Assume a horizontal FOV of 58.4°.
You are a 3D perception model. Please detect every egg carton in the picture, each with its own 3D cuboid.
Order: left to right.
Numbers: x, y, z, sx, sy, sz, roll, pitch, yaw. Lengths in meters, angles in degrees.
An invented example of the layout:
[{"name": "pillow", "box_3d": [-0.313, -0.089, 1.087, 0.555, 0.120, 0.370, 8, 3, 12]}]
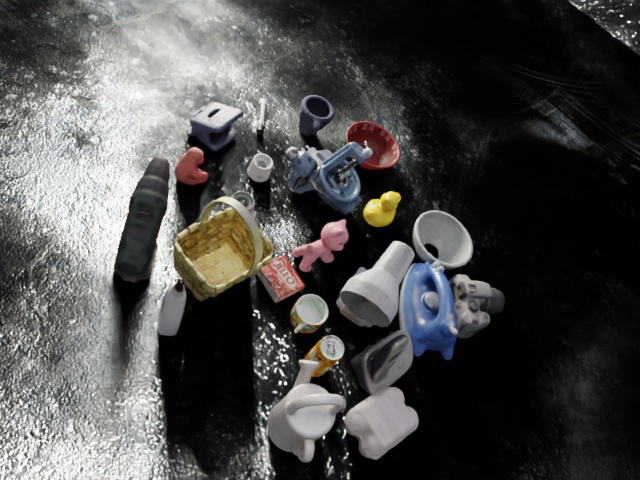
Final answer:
[{"name": "egg carton", "box_3d": [0.124, 0.365, 1.153, 0.151, 0.069, 0.107, -25, 72, -35]}]

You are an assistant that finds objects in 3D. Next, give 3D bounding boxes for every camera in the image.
[{"name": "camera", "box_3d": [0.385, 0.156, 1.388, 0.137, 0.100, 0.143, 7, 57, -20]}]

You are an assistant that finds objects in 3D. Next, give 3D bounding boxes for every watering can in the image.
[{"name": "watering can", "box_3d": [-0.025, 0.307, 1.043, 0.101, 0.194, 0.172, -12, 65, -30]}]

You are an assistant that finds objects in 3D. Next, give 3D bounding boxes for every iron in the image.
[{"name": "iron", "box_3d": [0.260, 0.137, 1.317, 0.119, 0.141, 0.258, 9, 56, -19]}]

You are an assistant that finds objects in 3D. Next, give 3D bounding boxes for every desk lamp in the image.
[{"name": "desk lamp", "box_3d": [0.115, 0.104, 1.226, 0.118, 0.213, 0.203, 35, 52, 1]}]

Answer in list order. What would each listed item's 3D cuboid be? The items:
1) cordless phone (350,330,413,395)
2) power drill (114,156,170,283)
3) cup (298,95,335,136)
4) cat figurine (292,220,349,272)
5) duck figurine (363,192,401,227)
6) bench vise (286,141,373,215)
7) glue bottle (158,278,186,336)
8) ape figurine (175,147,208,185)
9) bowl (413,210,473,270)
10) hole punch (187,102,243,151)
[{"name": "cordless phone", "box_3d": [0.156, 0.232, 1.179, 0.148, 0.185, 0.094, -30, 75, -36]}, {"name": "power drill", "box_3d": [-0.342, -0.020, 1.101, 0.076, 0.208, 0.229, 14, 55, -16]}, {"name": "cup", "box_3d": [-0.019, -0.309, 1.508, 0.092, 0.095, 0.117, 12, 55, -17]}, {"name": "cat figurine", "box_3d": [0.012, 0.005, 1.304, 0.128, 0.117, 0.067, -23, 71, -34]}, {"name": "duck figurine", "box_3d": [0.164, -0.086, 1.453, 0.105, 0.086, 0.077, -31, 75, -36]}, {"name": "bench vise", "box_3d": [0.021, -0.164, 1.353, 0.208, 0.219, 0.121, 16, 54, -14]}, {"name": "glue bottle", "box_3d": [-0.272, 0.114, 1.068, 0.037, 0.173, 0.078, 6, 57, -21]}, {"name": "ape figurine", "box_3d": [-0.288, -0.173, 1.299, 0.076, 0.092, 0.077, -6, 62, -27]}, {"name": "bowl", "box_3d": [0.299, 0.012, 1.458, 0.168, 0.074, 0.167, 12, 55, -17]}, {"name": "hole punch", "box_3d": [-0.255, -0.288, 1.388, 0.101, 0.091, 0.109, 38, 52, 2]}]
